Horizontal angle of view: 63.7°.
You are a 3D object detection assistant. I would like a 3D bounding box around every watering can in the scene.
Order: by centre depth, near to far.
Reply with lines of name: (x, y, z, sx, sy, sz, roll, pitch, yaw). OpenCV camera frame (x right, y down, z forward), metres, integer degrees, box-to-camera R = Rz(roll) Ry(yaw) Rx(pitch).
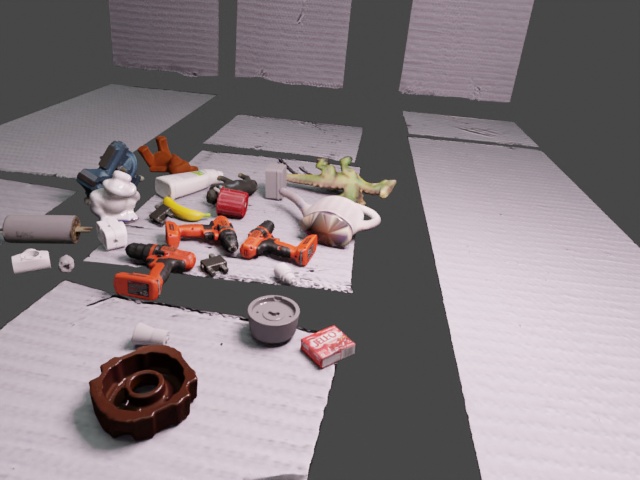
watering can: (0.005, -0.078, 1.548, 0.348, 0.102, 0.228, 14, 28, 14)

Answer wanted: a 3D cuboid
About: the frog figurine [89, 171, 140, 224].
frog figurine: (-0.593, -0.129, 1.487, 0.137, 0.156, 0.125, -2, 25, -16)

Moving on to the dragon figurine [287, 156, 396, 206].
dragon figurine: (0.057, -0.181, 1.786, 0.410, 0.119, 0.248, -7, 35, -5)
